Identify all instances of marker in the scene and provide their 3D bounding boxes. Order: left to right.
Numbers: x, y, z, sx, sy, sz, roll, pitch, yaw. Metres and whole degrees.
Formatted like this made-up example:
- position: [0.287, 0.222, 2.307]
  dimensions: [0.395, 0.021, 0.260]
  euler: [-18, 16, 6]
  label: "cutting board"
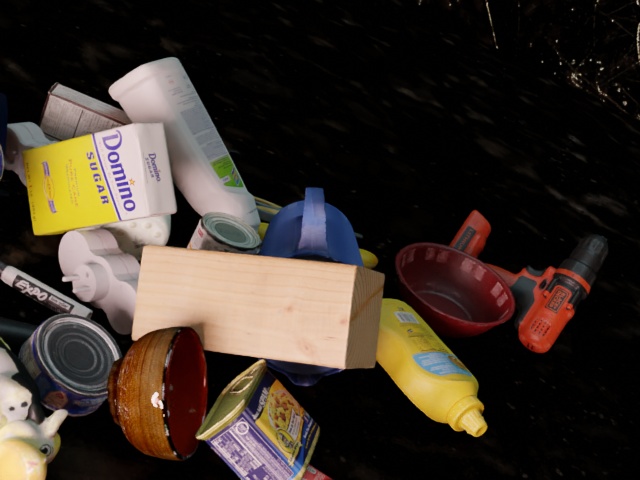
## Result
- position: [-0.274, 0.046, 1.020]
  dimensions: [0.121, 0.020, 0.020]
  euler: [29, 24, 6]
  label: "marker"

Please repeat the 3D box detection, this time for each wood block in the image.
- position: [-0.056, 0.060, 0.974]
  dimensions: [0.206, 0.090, 0.090]
  euler: [5, -5, 20]
  label: "wood block"

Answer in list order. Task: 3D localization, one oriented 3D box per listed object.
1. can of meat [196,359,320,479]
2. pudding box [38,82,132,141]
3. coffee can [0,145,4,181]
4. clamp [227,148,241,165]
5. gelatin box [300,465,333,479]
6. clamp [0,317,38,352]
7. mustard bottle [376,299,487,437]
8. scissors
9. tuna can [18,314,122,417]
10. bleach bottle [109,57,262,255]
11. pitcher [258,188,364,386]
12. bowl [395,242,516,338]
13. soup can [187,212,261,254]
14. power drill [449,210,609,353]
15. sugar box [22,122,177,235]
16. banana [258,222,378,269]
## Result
- position: [-0.050, 0.166, 0.927]
  dimensions: [0.084, 0.058, 0.102]
  euler: [48, 23, -8]
  label: "can of meat"
- position: [-0.278, -0.122, 1.265]
  dimensions: [0.113, 0.090, 0.039]
  euler: [22, 25, -8]
  label: "pudding box"
- position: [-0.358, -0.060, 1.013]
  dimensions: [0.102, 0.103, 0.140]
  euler: [18, 12, -17]
  label: "coffee can"
- position: [-0.183, -0.107, 1.391]
  dimensions: [0.171, 0.039, 0.120]
  euler: [14, 21, -13]
  label: "clamp"
- position: [0.002, 0.237, 0.898]
  dimensions: [0.073, 0.030, 0.089]
  euler: [31, 25, 8]
  label: "gelatin box"
- position: [-0.332, 0.065, 0.906]
  dimensions: [0.165, 0.036, 0.209]
  euler: [33, 21, 16]
  label: "clamp"
- position: [0.117, 0.142, 1.164]
  dimensions: [0.096, 0.058, 0.192]
  euler: [10, 28, -44]
  label: "mustard bottle"
- position: [-0.021, -0.022, 1.391]
  dimensions: [0.201, 0.016, 0.096]
  euler: [19, 11, -18]
  label: "scissors"
- position: [-0.212, 0.106, 0.914]
  dimensions: [0.086, 0.034, 0.086]
  euler: [29, 36, -24]
  label: "tuna can"
- position: [-0.143, -0.088, 1.248]
  dimensions: [0.251, 0.068, 0.102]
  euler: [60, 26, -4]
  label: "bleach bottle"
- position: [-0.010, 0.029, 1.146]
  dimensions: [0.145, 0.149, 0.243]
  euler: [45, 13, -14]
  label: "pitcher"
- position: [0.160, 0.072, 1.335]
  dimensions: [0.162, 0.055, 0.162]
  euler: [16, 31, -10]
  label: "bowl"
- position: [-0.111, 0.030, 1.111]
  dimensions: [0.068, 0.102, 0.068]
  euler: [22, 25, -11]
  label: "soup can"
- position: [0.267, 0.035, 1.419]
  dimensions: [0.188, 0.184, 0.057]
  euler: [29, -20, 22]
  label: "power drill"
- position: [-0.226, -0.060, 1.082]
  dimensions: [0.177, 0.093, 0.048]
  euler: [-9, 1, 39]
  label: "sugar box"
- position: [-0.010, 0.010, 1.329]
  dimensions: [0.197, 0.037, 0.069]
  euler: [18, 26, -18]
  label: "banana"
